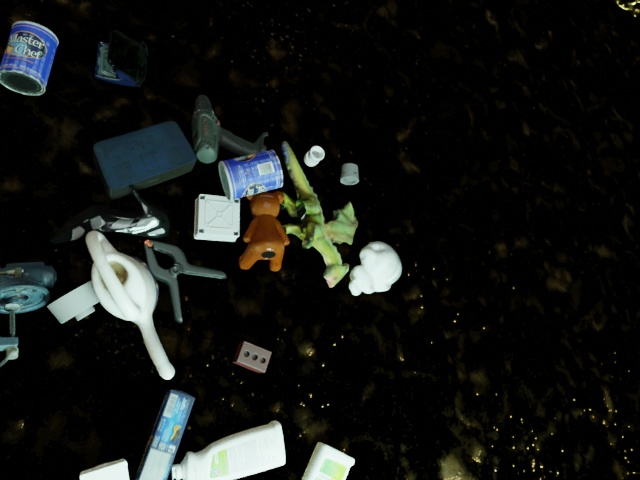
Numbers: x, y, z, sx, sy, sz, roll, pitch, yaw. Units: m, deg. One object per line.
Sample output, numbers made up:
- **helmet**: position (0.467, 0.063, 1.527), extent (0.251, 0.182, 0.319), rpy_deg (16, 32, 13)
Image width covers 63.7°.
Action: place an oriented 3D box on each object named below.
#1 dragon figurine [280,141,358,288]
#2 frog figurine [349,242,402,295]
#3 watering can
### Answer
- **dragon figurine**: position (0.004, -0.073, 1.454), extent (0.242, 0.121, 0.415), rpy_deg (8, 71, -41)
- **frog figurine**: position (0.147, 0.083, 1.439), extent (0.161, 0.122, 0.136), rpy_deg (-28, 106, -40)
- **watering can**: position (-0.403, 0.136, 1.115), extent (0.104, 0.223, 0.348), rpy_deg (-30, 89, -10)
